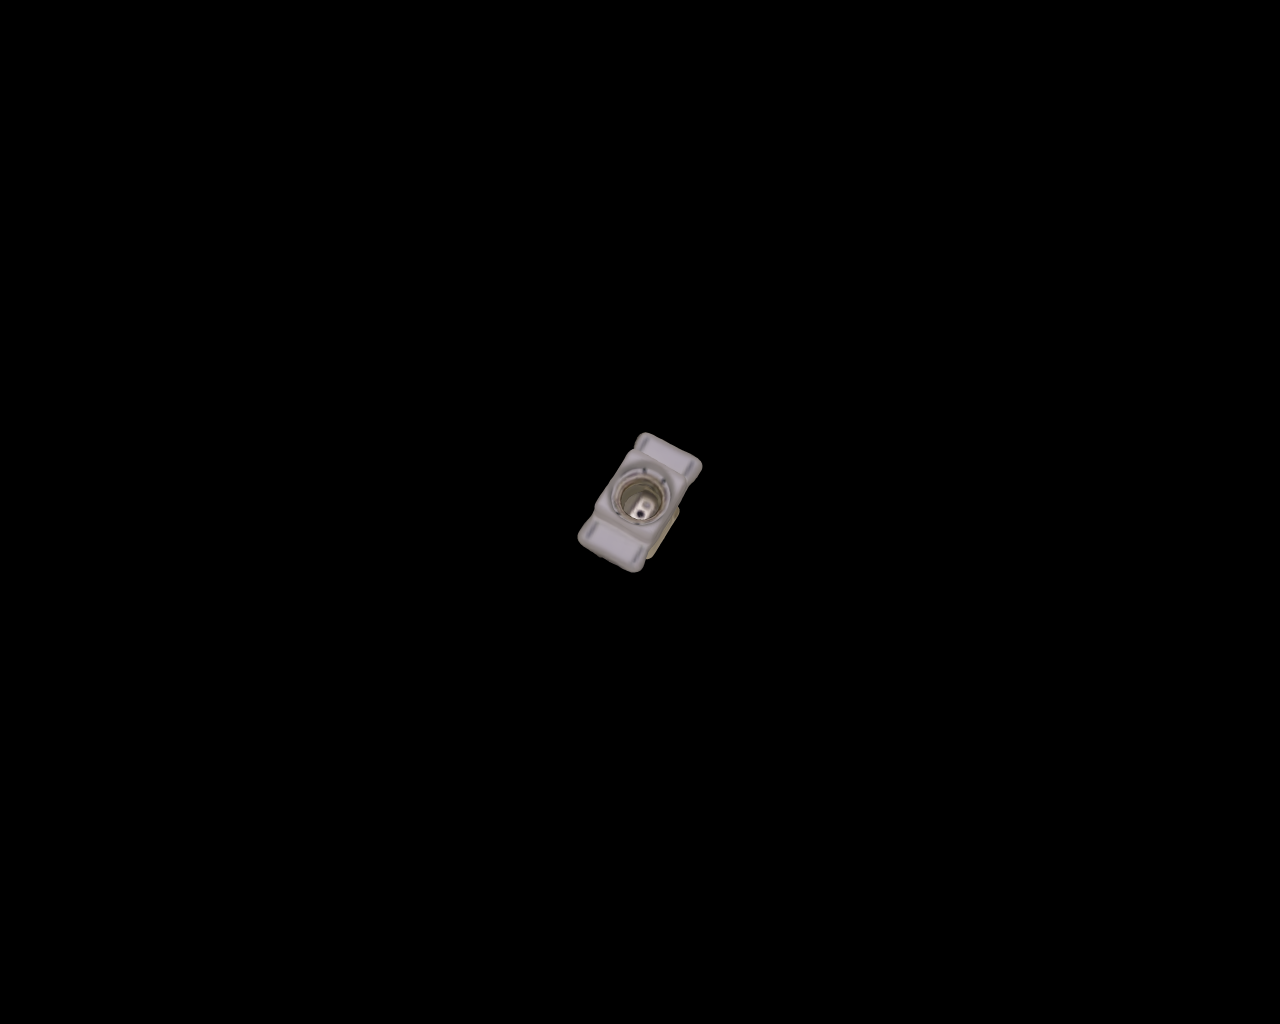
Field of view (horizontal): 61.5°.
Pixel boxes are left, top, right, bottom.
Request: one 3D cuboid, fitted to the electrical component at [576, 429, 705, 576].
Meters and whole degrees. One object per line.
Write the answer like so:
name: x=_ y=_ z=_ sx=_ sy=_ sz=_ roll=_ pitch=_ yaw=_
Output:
electrical component: x=0.001 y=-0.003 z=0.650 sx=0.042 sy=0.081 sz=0.063 roll=30 pitch=-15 yaw=9
